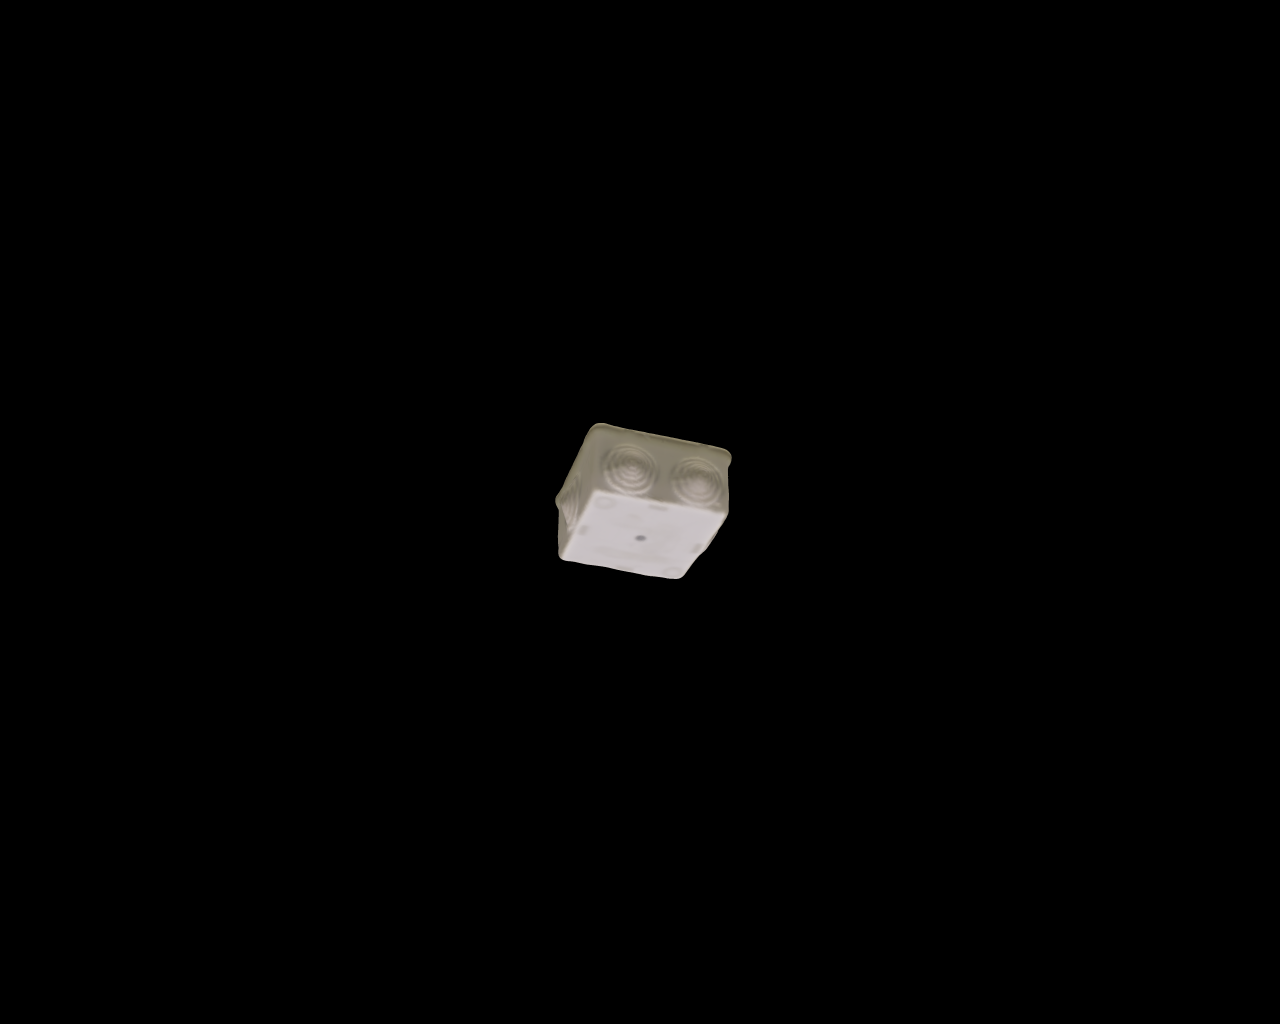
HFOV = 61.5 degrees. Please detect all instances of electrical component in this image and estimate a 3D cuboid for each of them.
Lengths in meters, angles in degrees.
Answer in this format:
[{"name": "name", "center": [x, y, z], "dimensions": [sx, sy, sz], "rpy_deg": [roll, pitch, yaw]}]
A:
[{"name": "electrical component", "center": [0.001, -0.003, 0.650], "dimensions": [0.100, 0.048, 0.099], "rpy_deg": [11, -35, -16]}]
